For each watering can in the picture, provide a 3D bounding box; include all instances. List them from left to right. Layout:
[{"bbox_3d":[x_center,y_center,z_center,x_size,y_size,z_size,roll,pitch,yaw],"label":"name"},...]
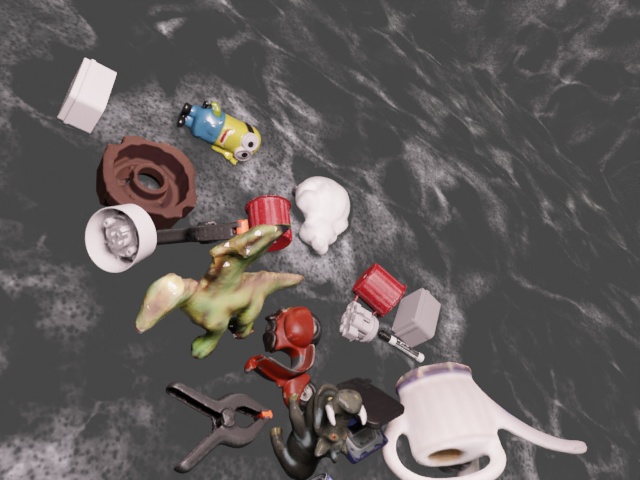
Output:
[{"bbox_3d":[0.278,0.331,0.947,0.348,0.101,0.230,-9,45,-3],"label":"watering can"}]

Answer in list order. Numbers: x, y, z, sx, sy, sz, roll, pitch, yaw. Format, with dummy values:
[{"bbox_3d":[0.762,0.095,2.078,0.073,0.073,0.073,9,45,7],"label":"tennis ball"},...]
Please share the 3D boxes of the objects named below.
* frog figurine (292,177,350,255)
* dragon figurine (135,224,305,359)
[{"bbox_3d":[0.003,-0.055,1.100,0.135,0.122,0.163,49,22,-30],"label":"frog figurine"},{"bbox_3d":[-0.116,0.060,0.803,0.415,0.238,0.123,-23,71,-48],"label":"dragon figurine"}]
